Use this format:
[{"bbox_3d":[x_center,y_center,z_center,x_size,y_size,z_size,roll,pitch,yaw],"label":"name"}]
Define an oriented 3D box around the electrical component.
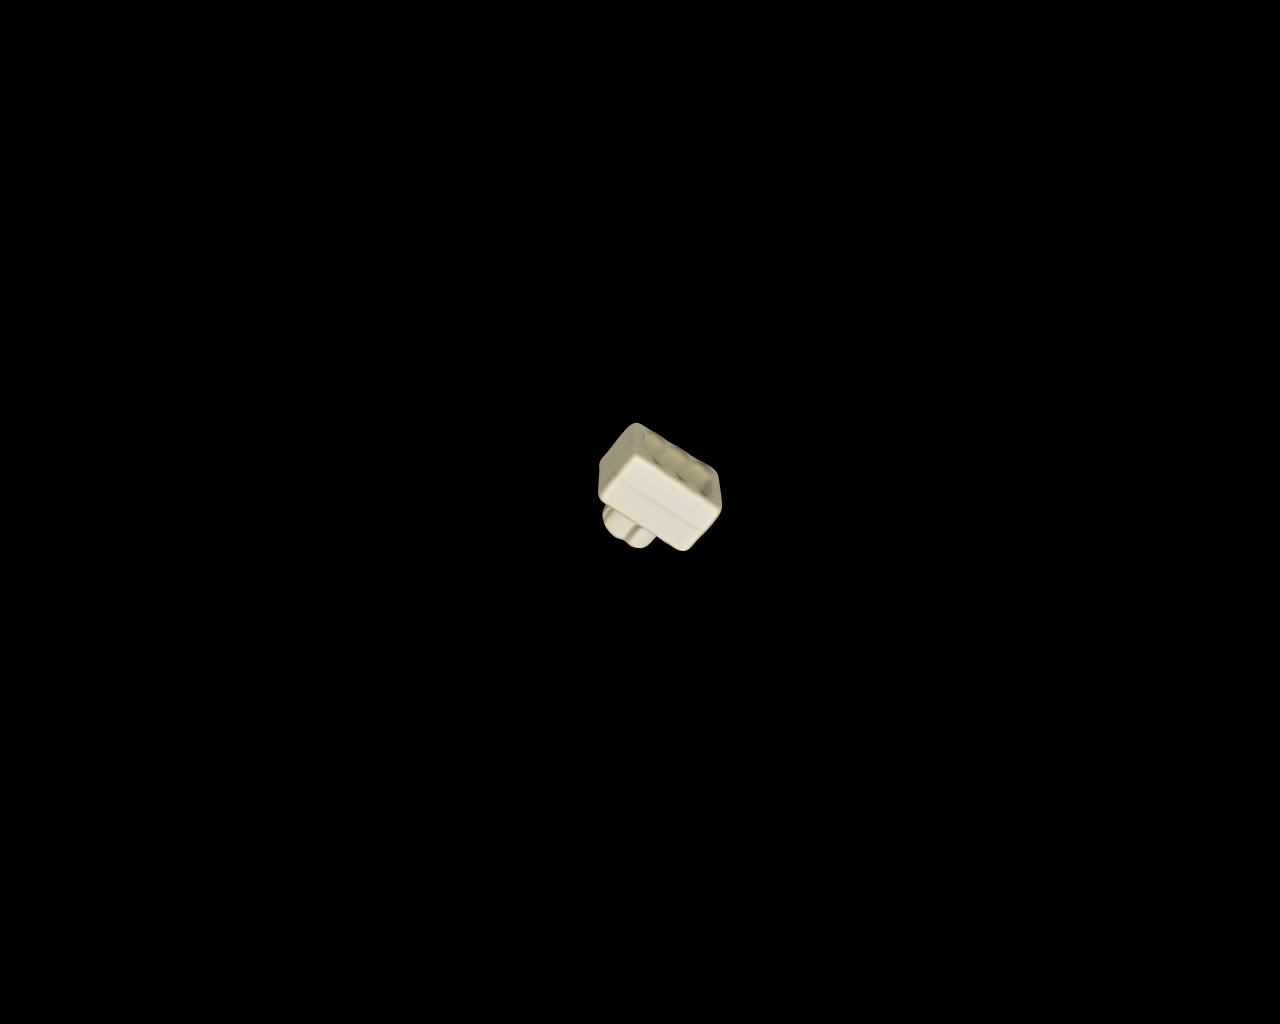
[{"bbox_3d":[0.001,-0.003,0.650,0.065,0.076,0.047,32,26,-18],"label":"electrical component"}]
